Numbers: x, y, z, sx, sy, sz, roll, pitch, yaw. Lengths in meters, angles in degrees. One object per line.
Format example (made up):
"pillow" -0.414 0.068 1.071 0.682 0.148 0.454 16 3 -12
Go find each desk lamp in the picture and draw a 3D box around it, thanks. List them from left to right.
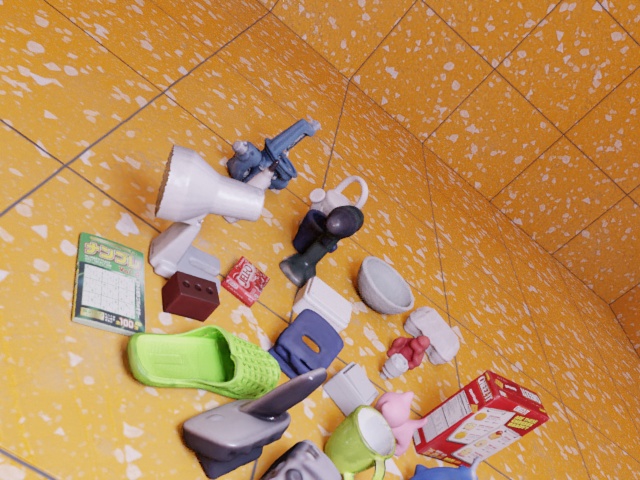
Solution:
"desk lamp" -0.205 -0.035 0.967 0.204 0.213 0.117 29 30 -29

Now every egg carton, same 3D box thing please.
"egg carton" 0.282 0.238 1.435 0.150 0.069 0.107 50 26 12

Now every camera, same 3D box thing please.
"camera" -0.015 0.360 0.784 0.137 0.100 0.143 47 26 5

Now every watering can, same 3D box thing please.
"watering can" 0.040 -0.078 1.411 0.101 0.193 0.173 52 27 16

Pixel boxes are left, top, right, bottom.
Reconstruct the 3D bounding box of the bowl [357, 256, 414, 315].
"bowl" 0.146 0.124 1.401 0.168 0.074 0.167 34 27 -20

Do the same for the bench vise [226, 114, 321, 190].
"bench vise" -0.102 -0.209 1.369 0.121 0.219 0.208 50 26 13

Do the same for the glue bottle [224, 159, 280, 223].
"glue bottle" -0.139 -0.109 1.220 0.037 0.173 0.078 46 26 5

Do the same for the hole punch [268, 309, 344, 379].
"hole punch" -0.022 0.196 1.030 0.109 0.091 0.101 43 26 -2

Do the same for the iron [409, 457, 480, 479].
"iron" 0.207 0.464 0.907 0.119 0.141 0.258 40 26 -9

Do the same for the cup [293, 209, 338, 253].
"cup" -0.012 0.000 1.333 0.092 0.094 0.117 8 43 -51

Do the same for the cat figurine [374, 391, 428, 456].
"cat figurine" 0.140 0.324 1.045 0.128 0.117 0.067 31 28 -25

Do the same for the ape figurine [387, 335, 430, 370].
"ape figurine" 0.209 0.246 1.290 0.076 0.092 0.077 15 38 -46

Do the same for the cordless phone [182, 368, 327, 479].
"cordless phone" -0.084 0.231 0.780 0.094 0.184 0.148 53 27 17

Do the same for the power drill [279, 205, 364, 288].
"power drill" 0.011 0.004 1.229 0.075 0.208 0.230 46 26 4
